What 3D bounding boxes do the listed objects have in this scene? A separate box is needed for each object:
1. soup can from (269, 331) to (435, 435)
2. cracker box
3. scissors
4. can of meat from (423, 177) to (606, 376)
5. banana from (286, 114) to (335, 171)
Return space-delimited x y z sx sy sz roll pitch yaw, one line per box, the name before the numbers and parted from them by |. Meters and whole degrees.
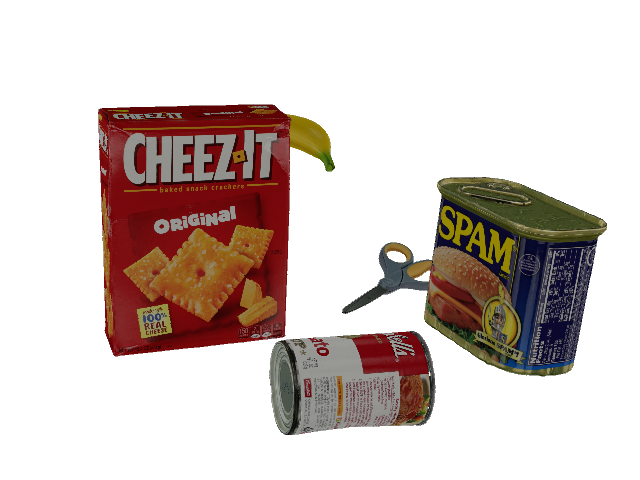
soup can | 0.021 0.101 0.755 0.102 0.068 0.069 -2 1 -17
cracker box | -0.113 -0.011 0.963 0.164 0.214 0.072 -4 19 -18
scissors | 0.072 0.042 1.286 0.201 0.016 0.096 -10 41 -42
can of meat | 0.103 0.018 0.592 0.057 0.084 0.102 -3 20 -28
banana | -0.070 -0.124 1.265 0.198 0.037 0.069 8 40 16
